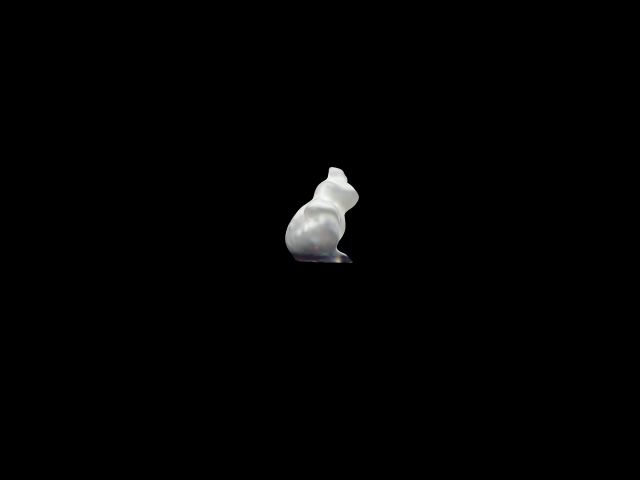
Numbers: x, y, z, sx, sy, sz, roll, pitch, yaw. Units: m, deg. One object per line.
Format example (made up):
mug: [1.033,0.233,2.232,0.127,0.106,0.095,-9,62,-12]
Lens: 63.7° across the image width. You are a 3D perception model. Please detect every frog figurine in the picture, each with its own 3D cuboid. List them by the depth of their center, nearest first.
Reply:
frog figurine: [0.003,-0.043,0.850,0.122,0.160,0.137,0,-2,7]
